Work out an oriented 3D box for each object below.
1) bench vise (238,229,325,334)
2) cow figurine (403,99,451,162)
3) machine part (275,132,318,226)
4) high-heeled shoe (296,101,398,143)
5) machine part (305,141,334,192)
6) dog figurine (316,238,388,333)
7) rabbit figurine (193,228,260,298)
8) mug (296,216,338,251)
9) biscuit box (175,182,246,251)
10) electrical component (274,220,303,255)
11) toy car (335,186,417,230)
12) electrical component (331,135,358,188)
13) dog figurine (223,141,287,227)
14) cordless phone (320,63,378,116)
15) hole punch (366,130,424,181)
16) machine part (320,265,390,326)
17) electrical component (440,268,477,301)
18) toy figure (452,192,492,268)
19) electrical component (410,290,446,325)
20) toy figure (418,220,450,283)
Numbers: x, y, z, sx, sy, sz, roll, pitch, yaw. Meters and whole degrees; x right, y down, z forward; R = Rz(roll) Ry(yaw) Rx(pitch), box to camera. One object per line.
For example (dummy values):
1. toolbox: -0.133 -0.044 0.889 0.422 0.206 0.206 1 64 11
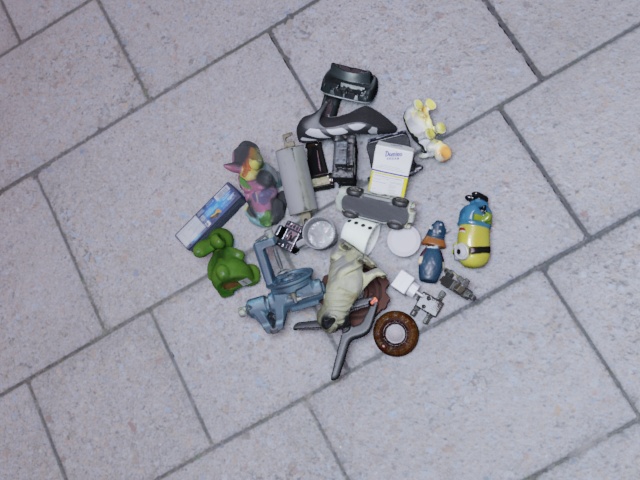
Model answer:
1. bench vise: -0.110 0.094 1.295 0.224 0.129 0.240 -15 101 15
2. cow figurine: 0.265 -0.264 1.355 0.068 0.098 0.167 -18 83 -28
3. machine part: -0.060 -0.151 1.371 0.079 0.079 0.243 -13 94 7
4. high-heeled shoe: 0.067 -0.278 1.390 0.249 0.145 0.086 15 46 -22
5. machine part: -0.006 -0.194 1.412 0.084 0.039 0.139 -15 80 15
6. dog figurine: 0.041 0.106 1.262 0.121 0.172 0.190 36 97 -22
7. rabbit figurine: -0.254 0.042 1.370 0.121 0.159 0.170 -29 62 14
8. mug: -0.003 -0.004 1.344 0.109 0.107 0.081 -33 76 7
9. biscuit box: -0.286 -0.059 1.423 0.202 0.062 0.059 -45 76 0
10. electrical component: -0.074 -0.009 1.351 0.048 0.119 0.075 25 83 13
11. toy car: 0.136 -0.080 1.311 0.202 0.056 0.073 15 112 14
12. electrical component: 0.063 -0.199 1.351 0.058 0.134 0.115 0 79 9
13. dog figurine: -0.162 -0.138 1.337 0.109 0.219 0.191 -5 79 12
14. cordless phone: 0.065 -0.359 1.417 0.147 0.088 0.184 17 95 11
15. hole punch: 0.181 -0.215 1.367 0.142 0.092 0.115 -13 111 8
16. machine part: 0.088 0.130 1.333 0.179 0.056 0.179 -2 79 10
17. electrical component: 0.327 0.104 1.280 0.078 0.102 0.045 29 93 -10
18. toy figure: 0.375 -0.021 1.298 0.089 0.082 0.180 12 81 14
19. electrical component: 0.266 0.156 1.315 0.063 0.021 0.094 33 88 13
20. toy figure: 0.275 0.027 1.317 0.058 0.064 0.154 -2 72 47
